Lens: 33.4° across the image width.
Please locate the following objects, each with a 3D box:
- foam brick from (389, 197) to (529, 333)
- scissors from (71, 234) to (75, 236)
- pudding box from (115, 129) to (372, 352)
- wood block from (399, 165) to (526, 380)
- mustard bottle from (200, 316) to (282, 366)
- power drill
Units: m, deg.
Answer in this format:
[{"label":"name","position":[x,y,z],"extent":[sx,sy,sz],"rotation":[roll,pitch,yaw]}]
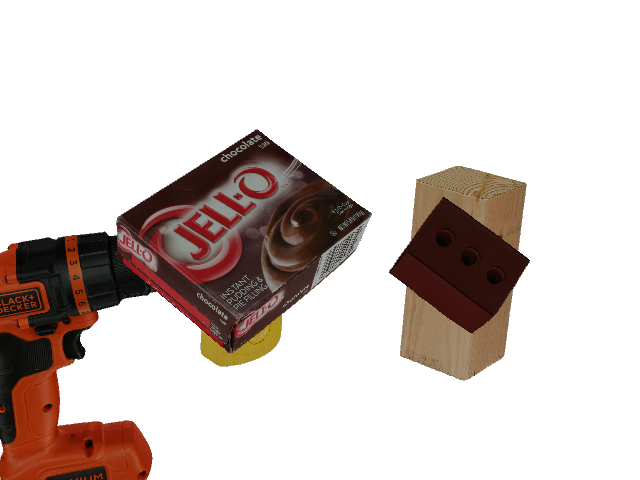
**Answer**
[{"label":"foam brick","position":[0.098,0.019,0.758],"extent":[0.078,0.053,0.051],"rotation":[36,-23,2]},{"label":"scissors","position":[-0.115,0.012,0.919],"extent":[0.202,0.016,0.096],"rotation":[23,34,36]},{"label":"pudding box","position":[-0.042,-0.003,0.586],"extent":[0.090,0.039,0.113],"rotation":[38,49,19]},{"label":"wood block","position":[0.155,0.034,1.167],"extent":[0.090,0.206,0.090],"rotation":[18,24,35]},{"label":"mustard bottle","position":[-0.079,0.035,1.134],"extent":[0.096,0.192,0.058],"rotation":[-18,34,-40]},{"label":"power drill","position":[-0.167,0.084,0.731],"extent":[0.184,0.188,0.057],"rotation":[-9,26,-7]}]
